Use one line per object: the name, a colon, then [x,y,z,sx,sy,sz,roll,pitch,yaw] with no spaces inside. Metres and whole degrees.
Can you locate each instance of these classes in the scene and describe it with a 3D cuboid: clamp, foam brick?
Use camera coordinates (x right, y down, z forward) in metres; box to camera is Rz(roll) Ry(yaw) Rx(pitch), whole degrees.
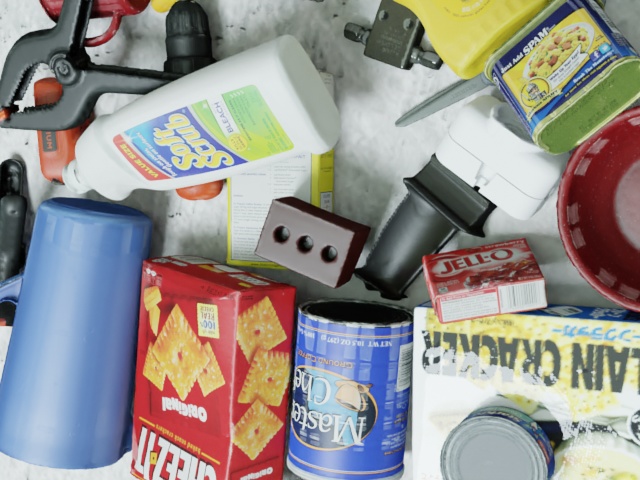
clamp: [-0.214,-0.153,0.963,0.210,0.036,0.164,-37,94,27]
clamp: [-0.311,0.012,1.061,0.039,0.120,0.171,3,103,-13]
foam brick: [-0.006,0.001,0.901,0.078,0.051,0.053,22,101,13]

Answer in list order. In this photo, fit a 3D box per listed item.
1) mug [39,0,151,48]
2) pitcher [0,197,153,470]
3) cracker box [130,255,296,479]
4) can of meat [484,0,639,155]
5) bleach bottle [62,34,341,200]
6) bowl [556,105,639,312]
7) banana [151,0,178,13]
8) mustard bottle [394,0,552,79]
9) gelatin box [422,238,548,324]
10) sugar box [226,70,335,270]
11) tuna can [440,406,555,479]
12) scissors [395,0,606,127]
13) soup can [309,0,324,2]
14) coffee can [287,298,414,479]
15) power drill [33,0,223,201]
mug: [-0.208,-0.236,0.988,0.082,0.093,0.117,0,79,19]
pitcher: [-0.242,0.084,1.015,0.145,0.149,0.243,15,98,34]
cracker box: [-0.101,0.131,0.958,0.164,0.071,0.214,14,102,50]
can of meat: [0.188,-0.126,0.808,0.102,0.057,0.084,-41,51,22]
bleach bottle: [-0.114,-0.086,0.920,0.251,0.068,0.102,-19,116,26]
bowl: [0.268,-0.025,0.821,0.162,0.055,0.162,3,97,24]
banana: [-0.107,-0.300,0.970,0.070,0.037,0.198,24,104,43]
mustard bottle: [0.093,-0.229,0.867,0.096,0.058,0.192,-41,71,10]
gelatin box: [0.131,0.032,0.861,0.089,0.073,0.030,-9,116,2]
sugar box: [-0.035,-0.063,0.957,0.093,0.048,0.176,3,94,21]
tuna can: [0.140,0.175,0.837,0.086,0.033,0.086,4,100,24]
scissors: [0.162,-0.127,0.878,0.202,0.016,0.096,-42,79,22]
soup can: [-0.043,-0.246,0.928,0.102,0.068,0.068,12,100,23]
coffee can: [0.027,0.129,0.918,0.103,0.102,0.140,7,98,23]
power drill: [-0.179,-0.125,1.007,0.188,0.057,0.184,-3,92,25]
